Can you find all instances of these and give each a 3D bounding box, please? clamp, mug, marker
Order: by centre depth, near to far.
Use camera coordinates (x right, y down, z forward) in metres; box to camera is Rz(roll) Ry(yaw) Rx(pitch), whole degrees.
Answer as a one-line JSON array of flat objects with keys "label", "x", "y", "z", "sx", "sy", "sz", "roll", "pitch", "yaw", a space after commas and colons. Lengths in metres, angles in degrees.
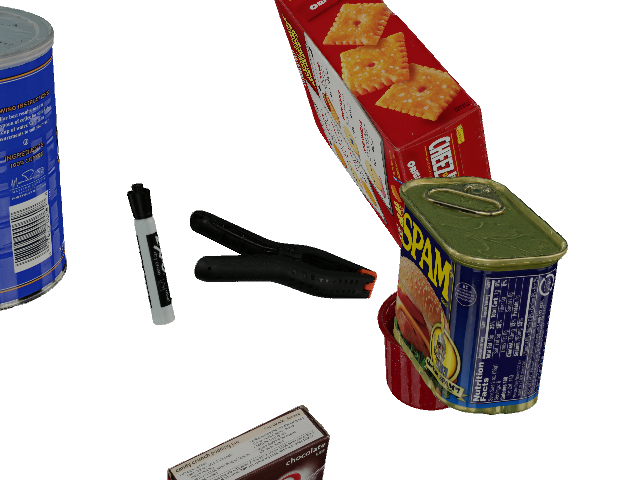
[{"label": "marker", "x": -0.142, "y": 0.011, "z": 0.894, "sx": 0.020, "sy": 0.121, "sz": 0.020, "roll": -8, "pitch": 15, "yaw": 2}, {"label": "mug", "x": 0.101, "y": 0.092, "z": 0.980, "sx": 0.093, "sy": 0.081, "sz": 0.117, "roll": 2, "pitch": 38, "yaw": 8}, {"label": "clamp", "x": -0.042, "y": 0.027, "z": 1.120, "sx": 0.210, "sy": 0.036, "sz": 0.164, "roll": 16, "pitch": 18, "yaw": -7}]

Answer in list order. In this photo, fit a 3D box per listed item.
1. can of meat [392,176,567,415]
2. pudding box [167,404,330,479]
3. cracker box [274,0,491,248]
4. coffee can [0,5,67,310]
[{"label": "can of meat", "x": 0.073, "y": 0.025, "z": 0.524, "sx": 0.057, "sy": 0.084, "sz": 0.102, "roll": -4, "pitch": 25, "yaw": -14}, {"label": "pudding box", "x": -0.051, "y": 0.174, "z": 0.744, "sx": 0.113, "sy": 0.090, "sz": 0.039, "roll": -24, "pitch": 51, "yaw": -29}, {"label": "cracker box", "x": 0.050, "y": -0.093, "z": 0.803, "sx": 0.072, "sy": 0.214, "sz": 0.164, "roll": -27, "pitch": -40, "yaw": -5}, {"label": "coffee can", "x": -0.192, "y": -0.046, "z": 0.576, "sx": 0.103, "sy": 0.140, "sz": 0.103, "roll": 3, "pitch": 27, "yaw": -2}]
